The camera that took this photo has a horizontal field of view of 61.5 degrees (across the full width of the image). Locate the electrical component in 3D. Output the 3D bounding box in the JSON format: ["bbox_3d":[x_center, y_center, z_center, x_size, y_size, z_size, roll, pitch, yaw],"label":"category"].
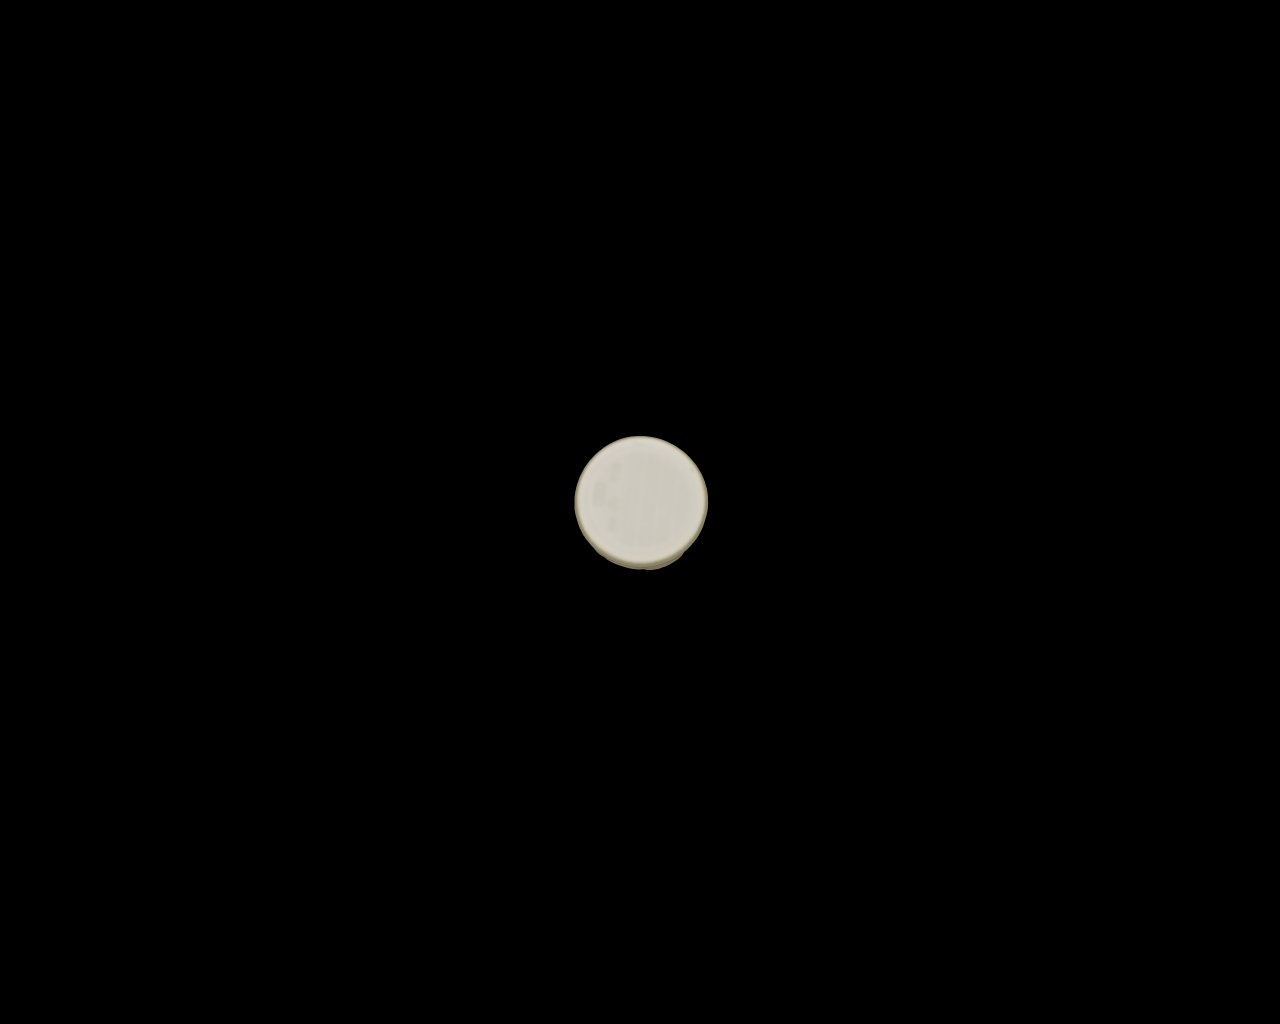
[{"bbox_3d":[0.001,-0.003,0.650,0.080,0.080,0.051,0,-12,0],"label":"electrical component"}]
